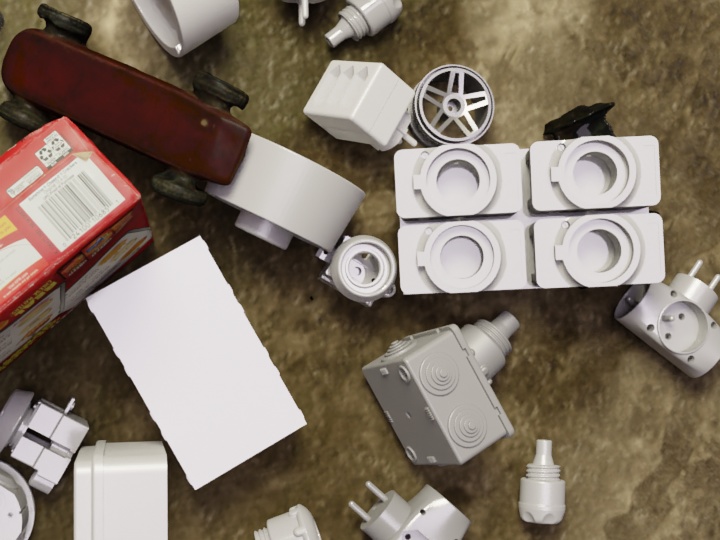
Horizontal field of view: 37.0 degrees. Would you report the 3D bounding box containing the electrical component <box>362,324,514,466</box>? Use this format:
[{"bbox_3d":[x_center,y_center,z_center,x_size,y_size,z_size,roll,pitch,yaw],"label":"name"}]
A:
[{"bbox_3d":[0.053,0.092,0.771,0.048,0.100,0.099,-29,92,-23],"label":"electrical component"}]

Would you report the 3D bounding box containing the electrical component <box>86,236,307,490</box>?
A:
[{"bbox_3d":[-0.116,0.064,0.761,0.089,0.062,0.150,-30,92,-10],"label":"electrical component"}]

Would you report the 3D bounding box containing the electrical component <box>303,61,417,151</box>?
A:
[{"bbox_3d":[0.011,-0.114,0.797,0.077,0.066,0.047,35,80,-36],"label":"electrical component"}]

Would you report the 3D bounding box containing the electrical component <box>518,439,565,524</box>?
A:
[{"bbox_3d":[0.138,0.159,0.814,0.035,0.035,0.061,4,84,-10],"label":"electrical component"}]

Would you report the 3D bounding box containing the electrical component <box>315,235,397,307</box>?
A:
[{"bbox_3d":[0.000,0.000,0.788,0.066,0.055,0.048,30,82,-7],"label":"electrical component"}]

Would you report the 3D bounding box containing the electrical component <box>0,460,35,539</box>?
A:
[{"bbox_3d":[-0.265,0.169,0.733,0.080,0.051,0.080,1,87,-10],"label":"electrical component"}]

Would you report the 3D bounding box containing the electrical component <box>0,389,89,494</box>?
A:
[{"bbox_3d":[-0.225,0.114,0.747,0.055,0.048,0.066,31,82,-14],"label":"electrical component"}]

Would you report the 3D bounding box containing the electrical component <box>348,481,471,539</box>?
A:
[{"bbox_3d":[0.027,0.188,0.788,0.079,0.043,0.077,42,81,-4],"label":"electrical component"}]

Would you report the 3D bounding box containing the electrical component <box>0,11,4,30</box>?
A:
[{"bbox_3d":[-0.292,-0.155,0.746,0.050,0.056,0.089,25,83,-8],"label":"electrical component"}]

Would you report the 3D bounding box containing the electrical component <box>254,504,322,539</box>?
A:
[{"bbox_3d":[-0.059,0.199,0.772,0.062,0.048,0.048,-20,90,-4],"label":"electrical component"}]

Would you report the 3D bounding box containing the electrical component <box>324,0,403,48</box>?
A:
[{"bbox_3d":[0.000,-0.190,0.810,0.061,0.035,0.035,-39,94,-8],"label":"electrical component"}]

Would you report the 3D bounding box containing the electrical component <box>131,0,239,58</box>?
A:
[{"bbox_3d":[-0.126,-0.211,0.755,0.060,0.108,0.108,-31,92,-16],"label":"electrical component"}]

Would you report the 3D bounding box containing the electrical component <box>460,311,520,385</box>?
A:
[{"bbox_3d":[0.093,0.057,0.808,0.062,0.048,0.048,-42,94,-17],"label":"electrical component"}]

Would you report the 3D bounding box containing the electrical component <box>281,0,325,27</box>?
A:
[{"bbox_3d":[-0.042,-0.219,0.789,0.047,0.066,0.076,-1,87,-10],"label":"electrical component"}]

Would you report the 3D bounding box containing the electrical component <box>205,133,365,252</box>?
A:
[{"bbox_3d":[-0.057,-0.049,0.757,0.108,0.108,0.060,26,89,-7],"label":"electrical component"}]

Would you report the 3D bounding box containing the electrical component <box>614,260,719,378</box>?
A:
[{"bbox_3d":[0.251,0.030,0.836,0.077,0.044,0.079,37,82,-6],"label":"electrical component"}]

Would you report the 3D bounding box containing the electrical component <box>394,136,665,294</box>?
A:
[{"bbox_3d":[0.121,-0.039,0.784,0.186,0.060,0.105,-3,90,4],"label":"electrical component"}]

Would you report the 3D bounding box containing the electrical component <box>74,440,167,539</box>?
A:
[{"bbox_3d":[-0.160,0.157,0.721,0.057,0.113,0.078,0,87,-12],"label":"electrical component"}]
